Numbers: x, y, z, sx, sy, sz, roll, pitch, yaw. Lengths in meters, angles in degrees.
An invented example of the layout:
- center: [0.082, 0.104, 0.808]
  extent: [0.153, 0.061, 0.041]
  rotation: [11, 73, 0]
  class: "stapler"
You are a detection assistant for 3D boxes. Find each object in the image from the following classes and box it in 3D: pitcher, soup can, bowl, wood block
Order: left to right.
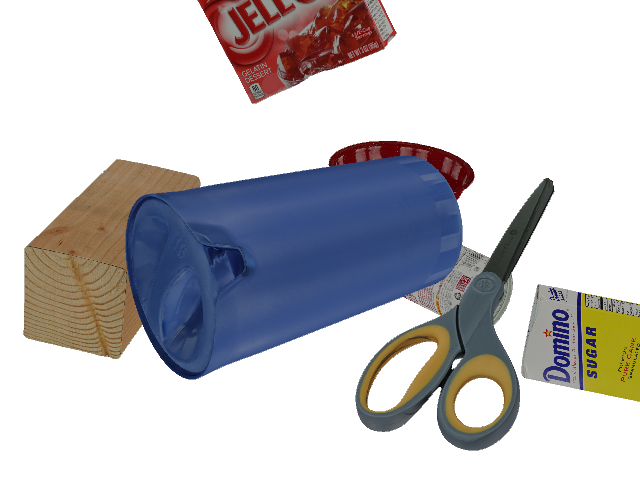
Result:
- center: [-0.185, 0.010, 0.975]
  extent: [0.090, 0.091, 0.206]
  rotation: [13, 26, 6]
  class: "wood block"
- center: [-0.020, 0.010, 0.813]
  extent: [0.242, 0.145, 0.149]
  rotation: [-15, 40, -33]
  class: "pitcher"
- center: [0.087, -0.058, 1.191]
  extent: [0.162, 0.055, 0.162]
  rotation: [4, 26, -2]
  class: "bowl"
- center: [0.115, 0.034, 0.972]
  extent: [0.102, 0.068, 0.068]
  rotation: [26, 18, 39]
  class: "soup can"

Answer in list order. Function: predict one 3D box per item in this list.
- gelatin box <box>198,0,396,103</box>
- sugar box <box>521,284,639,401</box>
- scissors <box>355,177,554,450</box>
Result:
- center: [-0.015, -0.124, 0.575]
  extent: [0.089, 0.073, 0.030]
  rotation: [-18, 20, 28]
  class: "gelatin box"
- center: [0.295, 0.108, 1.065]
  extent: [0.176, 0.093, 0.048]
  rotation: [9, 22, 8]
  class: "sugar box"
- center: [0.104, 0.042, 0.601]
  extent: [0.201, 0.016, 0.096]
  rotation: [-41, 49, -21]
  class: "scissors"
